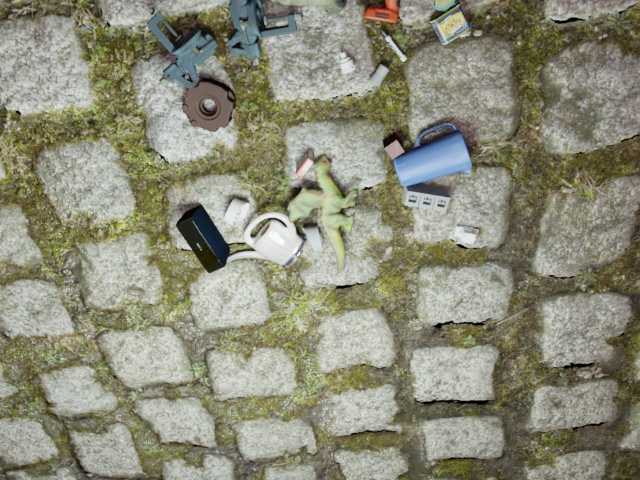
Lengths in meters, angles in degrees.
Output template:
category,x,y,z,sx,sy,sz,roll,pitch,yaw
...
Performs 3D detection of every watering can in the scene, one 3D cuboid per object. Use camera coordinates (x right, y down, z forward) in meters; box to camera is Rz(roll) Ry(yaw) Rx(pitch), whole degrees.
category,x,y,z,sx,sy,sz,roll,pitch,yaw
watering can,-0.191,0.027,1.911,0.223,0.106,0.341,35,127,-15

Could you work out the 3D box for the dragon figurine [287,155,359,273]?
category,x,y,z,sx,sy,sz,roll,pitch,yaw
dragon figurine,0.005,-0.091,1.805,0.243,0.123,0.407,10,100,-3
